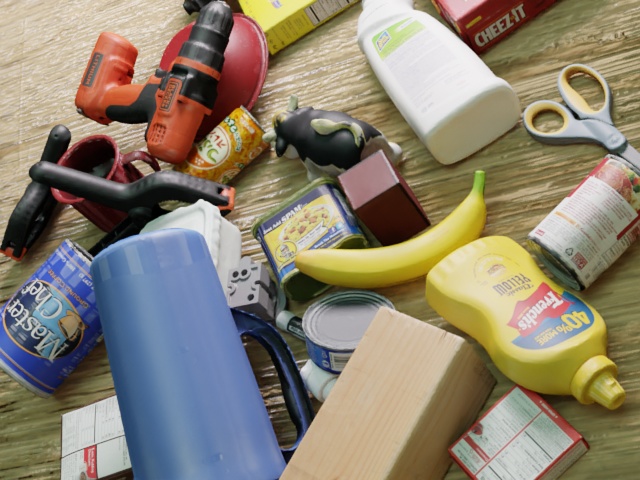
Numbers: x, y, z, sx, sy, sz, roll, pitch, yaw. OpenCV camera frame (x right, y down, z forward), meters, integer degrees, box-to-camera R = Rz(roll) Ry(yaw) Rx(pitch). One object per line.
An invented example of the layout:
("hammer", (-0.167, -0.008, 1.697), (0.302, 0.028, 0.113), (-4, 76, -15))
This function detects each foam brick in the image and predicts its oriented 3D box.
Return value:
("foam brick", (0.062, -0.038, 1.027), (0.051, 0.078, 0.053), (-33, 47, 9))

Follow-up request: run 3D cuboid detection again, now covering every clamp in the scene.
("clamp", (-0.327, -0.056, 1.277), (0.039, 0.120, 0.171), (30, 94, 9))
("clamp", (-0.197, -0.038, 1.144), (0.210, 0.164, 0.036), (-11, 48, 13))

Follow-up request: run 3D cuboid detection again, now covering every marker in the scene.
("marker", (0.006, 0.096, 1.010), (0.121, 0.020, 0.020), (23, 74, 39))

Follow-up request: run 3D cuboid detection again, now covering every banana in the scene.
("banana", (0.077, 0.007, 0.995), (0.198, 0.037, 0.069), (-24, 77, 0))

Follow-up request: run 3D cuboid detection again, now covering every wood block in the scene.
("wood block", (0.050, 0.172, 0.888), (0.091, 0.090, 0.206), (21, 73, 37))

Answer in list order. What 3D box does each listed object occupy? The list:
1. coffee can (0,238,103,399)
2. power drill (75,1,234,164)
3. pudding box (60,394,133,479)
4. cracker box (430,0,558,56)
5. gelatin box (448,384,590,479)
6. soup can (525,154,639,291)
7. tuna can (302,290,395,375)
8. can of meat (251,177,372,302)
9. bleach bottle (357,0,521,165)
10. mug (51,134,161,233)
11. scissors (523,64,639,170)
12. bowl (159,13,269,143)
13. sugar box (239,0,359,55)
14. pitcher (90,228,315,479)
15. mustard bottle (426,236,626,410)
("coffee can", (-0.278, 0.083, 1.133), (0.140, 0.102, 0.103), (-48, 49, -5))
("power drill", (-0.186, -0.186, 1.194), (0.188, 0.057, 0.184), (17, 85, 43))
("pudding box", (-0.202, 0.200, 1.054), (0.114, 0.039, 0.090), (-20, 51, 16))
("cracker box", (0.178, -0.319, 1.147), (0.164, 0.072, 0.214), (-35, 50, 8))
("gelatin box", (0.159, 0.170, 0.864), (0.089, 0.030, 0.073), (-43, 50, -1))
("soup can", (0.235, -0.014, 0.914), (0.102, 0.068, 0.069), (-45, 49, -1))
("tuna can", (0.028, 0.084, 0.972), (0.086, 0.034, 0.086), (-6, 34, 4))
("can of meat", (-0.007, 0.001, 1.056), (0.102, 0.057, 0.084), (-34, 51, 7))
("bleach bottle", (0.108, -0.190, 1.110), (0.102, 0.068, 0.251), (-33, 47, 7))
("mug", (-0.235, -0.065, 1.218), (0.117, 0.081, 0.093), (-26, 50, 14))
("scissors", (0.253, -0.084, 0.984), (0.096, 0.016, 0.202), (-27, 50, 15))
("bowl", (-0.136, -0.197, 1.234), (0.162, 0.055, 0.162), (-15, 66, 36))
("sugar box", (-0.006, -0.302, 1.261), (0.176, 0.048, 0.093), (-33, 51, 10))
("pitcher", (-0.112, 0.115, 0.945), (0.145, 0.149, 0.243), (-23, 76, 23))
("mustard bottle", (0.179, 0.074, 0.887), (0.096, 0.058, 0.192), (-22, 45, -24))
